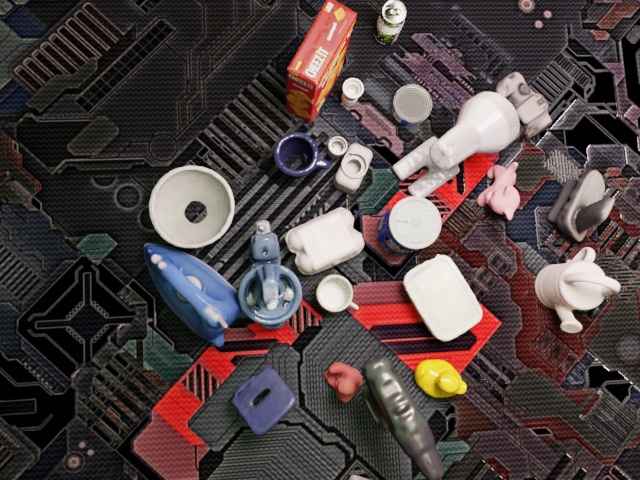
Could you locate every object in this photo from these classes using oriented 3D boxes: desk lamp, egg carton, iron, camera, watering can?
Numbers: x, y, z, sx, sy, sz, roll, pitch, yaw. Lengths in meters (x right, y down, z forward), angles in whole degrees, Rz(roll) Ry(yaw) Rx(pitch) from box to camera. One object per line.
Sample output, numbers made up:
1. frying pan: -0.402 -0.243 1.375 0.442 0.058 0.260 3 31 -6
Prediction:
1. desk lamp: 0.272 -0.185 1.153 0.203 0.213 0.118 -37 88 -8
2. egg carton: 0.011 0.004 1.179 0.150 0.069 0.107 -26 86 -8
3. iron: -0.259 0.090 1.107 0.258 0.141 0.119 42 82 1
4. camera: 0.408 -0.269 1.232 0.137 0.100 0.143 -37 88 -8
5. watering can: 0.523 0.100 1.153 0.101 0.194 0.173 -1 83 -5

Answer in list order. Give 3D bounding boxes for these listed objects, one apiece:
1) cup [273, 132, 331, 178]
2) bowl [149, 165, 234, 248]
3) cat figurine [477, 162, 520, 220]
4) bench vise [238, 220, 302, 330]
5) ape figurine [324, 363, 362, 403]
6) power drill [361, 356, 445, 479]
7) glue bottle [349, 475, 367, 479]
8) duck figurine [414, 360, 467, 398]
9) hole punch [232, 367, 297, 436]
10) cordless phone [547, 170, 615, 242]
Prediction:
1. cup: -0.037 -0.163 1.181 0.118 0.095 0.092 17 82 -3
2. bowl: -0.254 -0.063 1.159 0.167 0.074 0.167 1 83 -5
3. cat figurine: 0.387 -0.104 1.203 0.067 0.117 0.128 21 82 -2
4. bench vise: -0.109 0.069 1.084 0.121 0.219 0.207 -24 86 -7
5. ape figurine: 0.050 0.285 1.138 0.076 0.092 0.078 1 83 -5
6. power drill: 0.147 0.326 1.084 0.075 0.208 0.229 -29 87 -8
7. glue bottle: 0.097 0.492 1.077 0.078 0.173 0.037 20 82 -2
8. duck figurine: 0.247 0.285 1.160 0.104 0.086 0.077 22 82 -2
9. hole punch: -0.111 0.314 1.120 0.109 0.091 0.101 -42 88 -8
10. cordless phone: 0.567 -0.079 1.183 0.094 0.185 0.148 26 82 -1
